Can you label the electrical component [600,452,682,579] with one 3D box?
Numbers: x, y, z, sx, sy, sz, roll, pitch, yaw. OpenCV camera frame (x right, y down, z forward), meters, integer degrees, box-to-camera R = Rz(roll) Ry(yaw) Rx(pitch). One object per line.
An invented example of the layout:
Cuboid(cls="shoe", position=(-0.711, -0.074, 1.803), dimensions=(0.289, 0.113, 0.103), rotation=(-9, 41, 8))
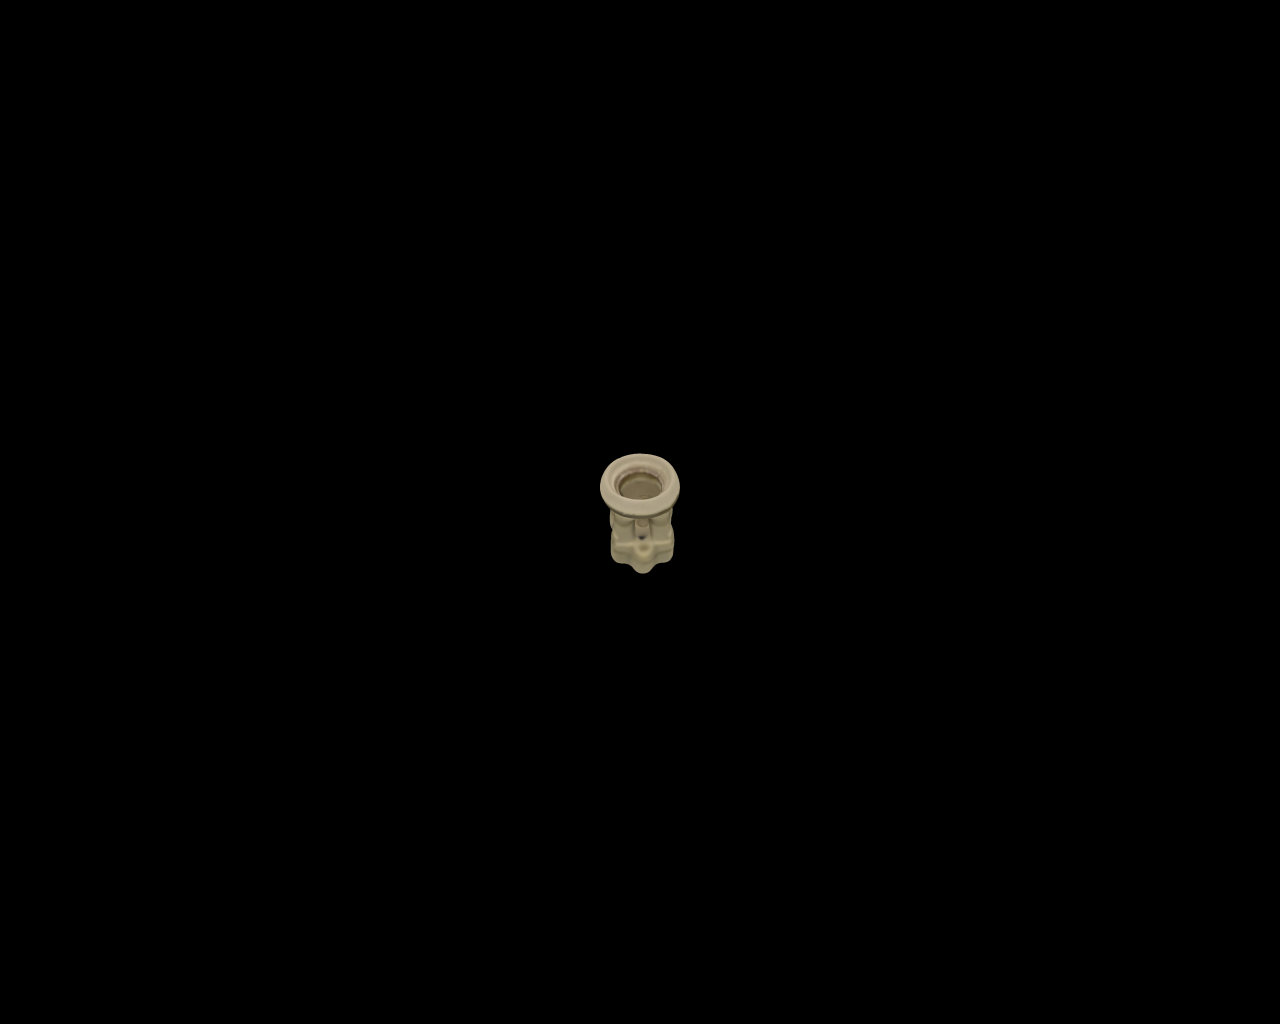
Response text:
Cuboid(cls="electrical component", position=(0.001, -0.003, 0.650), dimensions=(0.048, 0.066, 0.055), rotation=(-2, -43, -2))
